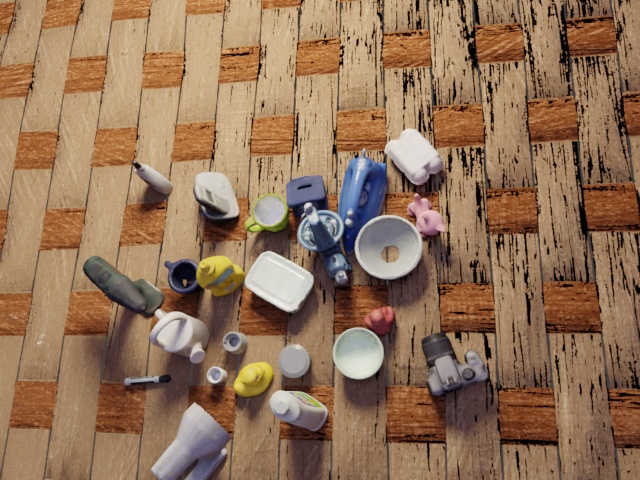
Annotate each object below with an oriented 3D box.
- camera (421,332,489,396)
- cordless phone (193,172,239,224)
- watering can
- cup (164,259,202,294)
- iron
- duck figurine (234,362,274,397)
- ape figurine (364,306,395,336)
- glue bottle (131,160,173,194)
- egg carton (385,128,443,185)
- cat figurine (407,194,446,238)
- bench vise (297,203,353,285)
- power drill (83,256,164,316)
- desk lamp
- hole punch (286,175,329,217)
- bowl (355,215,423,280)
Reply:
[{"bbox_3d":[0.302,0.280,1.330,0.143,0.101,0.136,-20,71,3],"label":"camera"},{"bbox_3d":[-0.292,-0.130,1.511,0.094,0.185,0.147,-25,71,2],"label":"cordless phone"},{"bbox_3d":[-0.346,0.231,1.408,0.172,0.194,0.101,18,77,15],"label":"watering can"},{"bbox_3d":[-0.349,0.098,1.501,0.117,0.095,0.092,31,81,17],"label":"cup"},{"bbox_3d":[0.095,-0.100,1.459,0.118,0.141,0.258,10,75,13],"label":"iron"},{"bbox_3d":[-0.170,0.340,1.402,0.104,0.086,0.077,-35,71,-1],"label":"duck figurine"},{"bbox_3d":[0.143,0.192,1.389,0.077,0.092,0.076,-4,73,9],"label":"ape figurine"},{"bbox_3d":[-0.469,-0.179,1.563,0.078,0.173,0.037,23,79,16],"label":"glue bottle"},{"bbox_3d":[0.248,-0.219,1.506,0.107,0.069,0.150,-38,71,-3],"label":"egg carton"},{"bbox_3d":[0.265,-0.058,1.429,0.067,0.118,0.127,-23,71,3],"label":"cat figurine"},{"bbox_3d":[0.022,-0.003,1.401,0.121,0.220,0.207,-41,71,-4],"label":"bench vise"},{"bbox_3d":[-0.485,0.128,1.455,0.229,0.209,0.076,32,81,17],"label":"power drill"},{"bbox_3d":[-0.286,0.482,1.312,0.117,0.214,0.203,36,82,18],"label":"desk lamp"},{"bbox_3d":[-0.039,-0.124,1.516,0.108,0.091,0.101,-13,72,6],"label":"hole punch"},{"bbox_3d":[0.174,0.026,1.442,0.167,0.075,0.167,-3,73,9],"label":"bowl"}]
